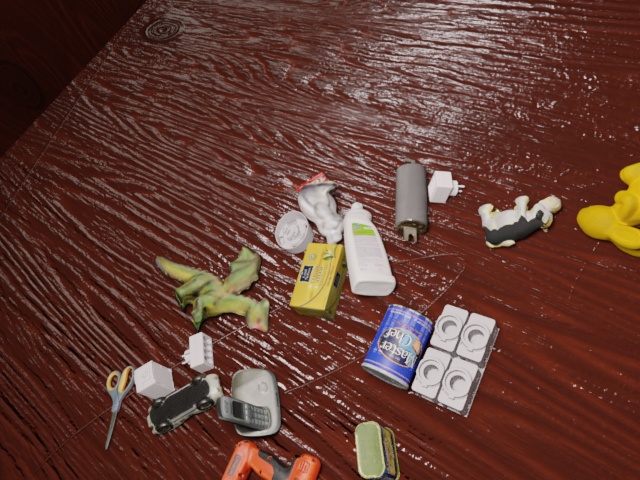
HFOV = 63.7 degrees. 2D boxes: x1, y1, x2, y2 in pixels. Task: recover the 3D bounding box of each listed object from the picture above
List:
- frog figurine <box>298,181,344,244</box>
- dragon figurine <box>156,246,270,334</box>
[{"bbox_3d":[0.004,-0.066,1.318,0.123,0.137,0.160,-2,88,-15],"label":"frog figurine"},{"bbox_3d":[-0.266,0.107,1.363,0.245,0.119,0.417,-31,51,-17],"label":"dragon figurine"}]
